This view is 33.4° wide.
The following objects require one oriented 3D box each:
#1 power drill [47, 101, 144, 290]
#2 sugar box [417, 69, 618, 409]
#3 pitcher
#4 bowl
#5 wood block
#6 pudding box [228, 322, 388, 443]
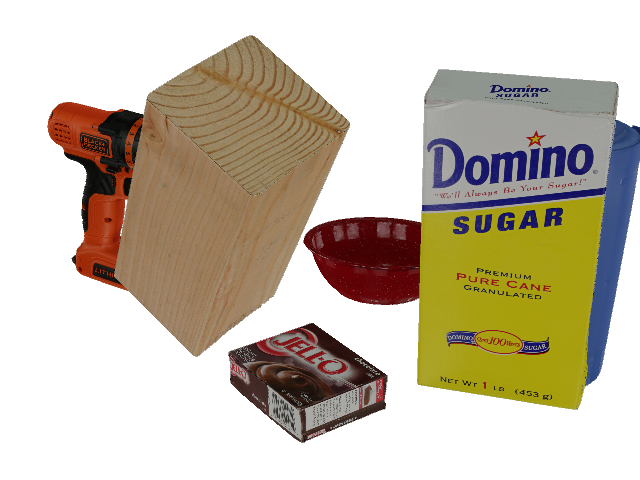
[{"bbox_3d":[-0.187,-0.040,1.078,0.185,0.188,0.057,17,32,23],"label":"power drill"},{"bbox_3d":[0.100,0.002,0.561,0.093,0.176,0.048,6,33,15],"label":"sugar box"},{"bbox_3d":[0.199,0.011,0.948,0.149,0.243,0.145,4,23,10],"label":"pitcher"},{"bbox_3d":[0.063,0.025,1.102,0.162,0.055,0.162,1,18,-1],"label":"bowl"},{"bbox_3d":[-0.066,-0.022,0.707,0.090,0.091,0.206,-38,-15,-33],"label":"wood block"},{"bbox_3d":[-0.012,0.118,0.904,0.089,0.039,0.114,-18,32,-31],"label":"pudding box"}]
